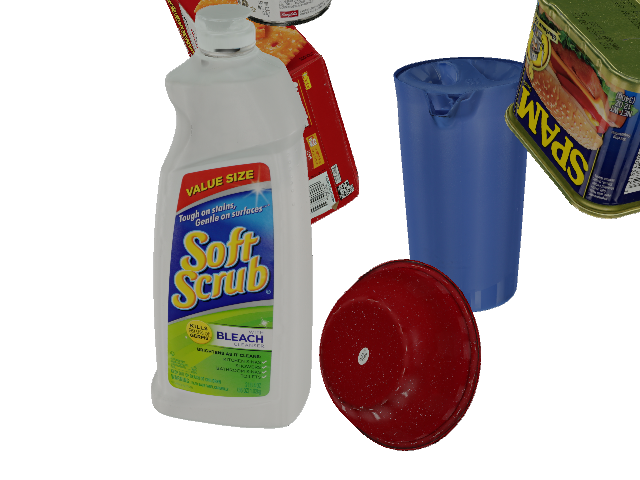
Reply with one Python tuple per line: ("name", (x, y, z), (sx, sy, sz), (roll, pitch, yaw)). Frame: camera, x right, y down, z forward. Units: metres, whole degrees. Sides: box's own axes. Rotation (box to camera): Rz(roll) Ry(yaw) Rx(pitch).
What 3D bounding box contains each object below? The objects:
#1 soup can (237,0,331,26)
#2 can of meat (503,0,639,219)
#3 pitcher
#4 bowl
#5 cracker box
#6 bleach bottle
("soup can", (-0.027, -0.204, 0.714), (0.068, 0.102, 0.068), (-2, 42, 1))
("can of meat", (0.145, -0.077, 0.553), (0.057, 0.084, 0.102), (-13, 47, -17))
("pitcher", (0.147, -0.060, 1.074), (0.149, 0.243, 0.145), (-13, 24, -21))
("bowl", (0.051, 0.094, 0.886), (0.162, 0.162, 0.055), (0, -5, 42))
("cracker box", (-0.054, -0.138, 0.913), (0.072, 0.164, 0.214), (-28, 49, -8))
("bleach bottle", (-0.056, -0.010, 0.615), (0.103, 0.251, 0.068), (6, 30, 12))
